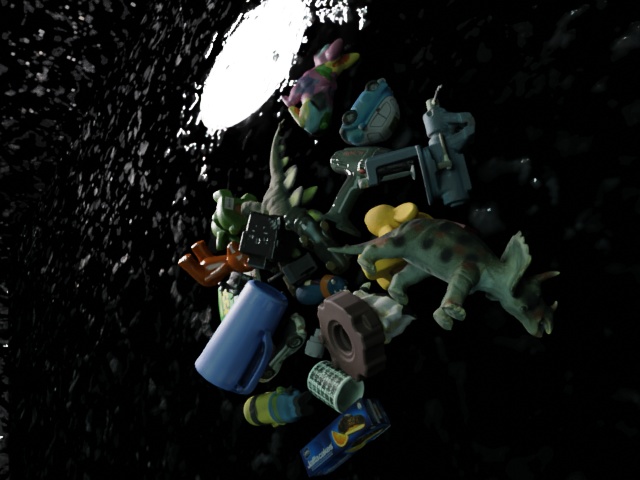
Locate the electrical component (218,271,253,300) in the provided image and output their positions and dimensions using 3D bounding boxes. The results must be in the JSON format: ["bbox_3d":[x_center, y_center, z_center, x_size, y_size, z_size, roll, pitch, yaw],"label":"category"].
[{"bbox_3d":[-0.231,0.122,1.456,0.102,0.045,0.078,14,86,49],"label":"electrical component"}]

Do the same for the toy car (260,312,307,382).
[{"bbox_3d":[-0.097,0.258,1.284,0.201,0.056,0.074,-50,39,20],"label":"toy car"}]

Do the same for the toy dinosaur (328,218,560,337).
[{"bbox_3d":[0.206,0.029,0.922,0.405,0.131,0.192,31,70,34],"label":"toy dinosaur"}]

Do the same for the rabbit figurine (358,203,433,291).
[{"bbox_3d":[0.144,-0.009,1.076,0.162,0.121,0.173,-41,43,25],"label":"rabbit figurine"}]

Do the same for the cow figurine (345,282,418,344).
[{"bbox_3d":[0.114,0.133,1.086,0.168,0.098,0.068,33,141,50],"label":"cow figurine"}]

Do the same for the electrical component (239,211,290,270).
[{"bbox_3d":[-0.129,0.003,1.281,0.115,0.058,0.134,9,87,38],"label":"electrical component"}]

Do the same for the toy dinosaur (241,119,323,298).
[{"bbox_3d":[-0.094,-0.082,1.370,0.199,0.105,0.471,-26,68,30],"label":"toy dinosaur"}]

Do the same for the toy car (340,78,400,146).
[{"bbox_3d":[0.127,-0.273,1.211,0.103,0.109,0.161,37,93,23],"label":"toy car"}]

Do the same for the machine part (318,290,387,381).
[{"bbox_3d":[0.060,0.188,1.056,0.180,0.056,0.179,37,137,45],"label":"machine part"}]

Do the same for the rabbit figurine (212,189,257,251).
[{"bbox_3d":[-0.254,-0.044,1.537,0.170,0.121,0.159,-36,58,56],"label":"rabbit figurine"}]

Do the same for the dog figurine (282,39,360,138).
[{"bbox_3d":[0.015,-0.391,1.358,0.219,0.108,0.192,-48,46,21],"label":"dog figurine"}]

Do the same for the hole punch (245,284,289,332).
[{"bbox_3d":[-0.140,0.174,1.348,0.116,0.092,0.142,27,94,17],"label":"hole punch"}]

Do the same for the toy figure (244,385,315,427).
[{"bbox_3d":[-0.097,0.375,1.215,0.180,0.089,0.082,-21,54,43],"label":"toy figure"}]

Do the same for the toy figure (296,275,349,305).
[{"bbox_3d":[0.010,0.111,1.215,0.154,0.064,0.058,-19,52,43],"label":"toy figure"}]

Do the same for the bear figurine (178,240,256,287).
[{"bbox_3d":[-0.252,0.047,1.418,0.196,0.131,0.120,-27,18,29],"label":"bear figurine"}]

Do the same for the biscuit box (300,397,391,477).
[{"bbox_3d":[0.047,0.397,1.077,0.202,0.059,0.063,-49,47,24],"label":"biscuit box"}]

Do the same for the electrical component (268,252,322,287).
[{"bbox_3d":[-0.058,0.079,1.239,0.119,0.074,0.048,-33,77,-1],"label":"electrical component"}]

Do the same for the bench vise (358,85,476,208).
[{"bbox_3d":[0.188,-0.159,1.045,0.241,0.129,0.223,-13,91,12],"label":"bench vise"}]

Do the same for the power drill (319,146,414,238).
[{"bbox_3d":[0.089,-0.113,1.199,0.232,0.086,0.207,24,98,49],"label":"power drill"}]

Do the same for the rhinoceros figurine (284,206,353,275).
[{"bbox_3d":[-0.002,-0.004,1.208,0.190,0.112,0.073,44,90,9],"label":"rhinoceros figurine"}]
